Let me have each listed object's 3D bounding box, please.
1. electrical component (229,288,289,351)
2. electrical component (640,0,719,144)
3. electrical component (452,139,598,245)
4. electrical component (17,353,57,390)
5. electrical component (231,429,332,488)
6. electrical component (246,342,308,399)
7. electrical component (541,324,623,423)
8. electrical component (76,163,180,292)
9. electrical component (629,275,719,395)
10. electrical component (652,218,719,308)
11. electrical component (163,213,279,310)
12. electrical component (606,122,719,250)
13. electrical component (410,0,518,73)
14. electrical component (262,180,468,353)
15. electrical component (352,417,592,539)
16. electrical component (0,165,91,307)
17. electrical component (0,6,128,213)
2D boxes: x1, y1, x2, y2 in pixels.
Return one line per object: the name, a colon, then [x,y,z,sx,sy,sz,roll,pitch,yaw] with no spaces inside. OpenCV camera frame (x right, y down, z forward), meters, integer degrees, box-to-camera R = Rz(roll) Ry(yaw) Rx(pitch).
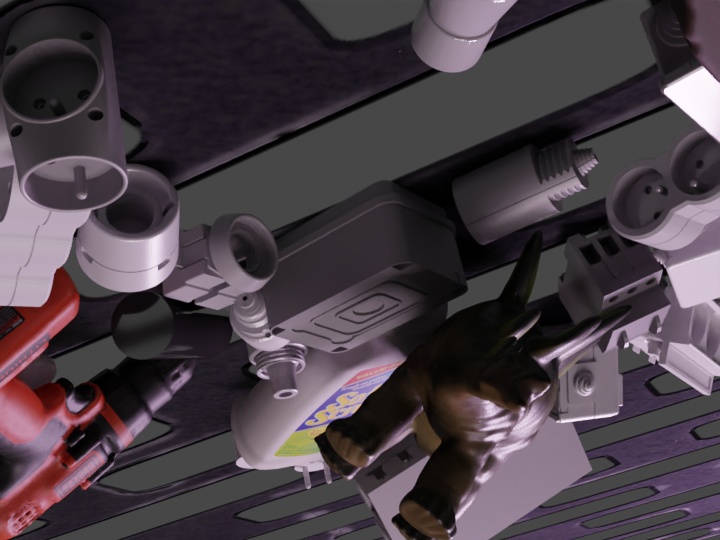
electrical component: [-0.066,0.028,0.706,0.040,0.040,0.078,-14,163,4]
electrical component: [0.198,-0.114,0.533,0.100,0.048,0.100,-28,150,30]
electrical component: [0.100,-0.050,0.627,0.081,0.043,0.043,-24,152,22]
electrical component: [-0.236,0.064,0.713,0.043,0.043,0.081,-17,154,11]
electrical component: [-0.042,0.154,0.943,0.138,0.073,0.052,-15,154,7]
electrical component: [-0.057,0.059,0.758,0.043,0.062,0.043,-10,154,-5]
electrical component: [0.171,0.082,0.858,0.061,0.061,0.096,-5,-172,-14]
electrical component: [-0.123,-0.024,0.573,0.055,0.055,0.047,-4,149,-17]
electrical component: [0.255,0.048,0.861,0.063,0.078,0.121,7,168,35]
electrical component: [0.253,-0.022,0.744,0.100,0.048,0.100,-20,153,15]
electrical component: [-0.082,-0.005,0.638,0.055,0.048,0.066,-22,154,36]
electrical component: [0.226,-0.057,0.656,0.074,0.052,0.138,13,145,-42]
electrical component: [0.046,-0.117,0.472,0.044,0.044,0.065,-5,158,-15]
electrical component: [0.000,0.000,0.669,0.113,0.057,0.078,-28,150,29]
electrical component: [0.095,0.172,0.940,0.186,0.060,0.105,-31,113,-11]
electrical component: [-0.185,-0.028,0.538,0.074,0.052,0.138,3,151,-29]
electrical component: [-0.141,-0.064,0.454,0.079,0.077,0.044,-12,154,-2]
